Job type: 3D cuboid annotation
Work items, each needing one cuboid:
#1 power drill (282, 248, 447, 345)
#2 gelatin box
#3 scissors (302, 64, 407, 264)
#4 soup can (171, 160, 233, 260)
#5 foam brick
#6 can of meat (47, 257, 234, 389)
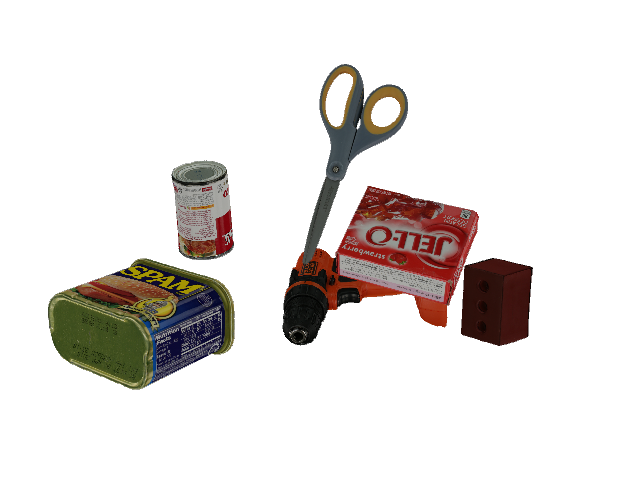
[{"bbox_3d":[0.052,0.063,1.233,0.188,0.057,0.184,1,28,6],"label":"power drill"},{"bbox_3d":[0.065,0.002,0.790,0.089,0.073,0.030,14,-40,15],"label":"gelatin box"},{"bbox_3d":[0.035,-0.074,1.034,0.096,0.202,0.016,2,-12,5],"label":"scissors"},{"bbox_3d":[-0.142,-0.037,1.283,0.068,0.102,0.068,-2,27,1],"label":"soup can"},{"bbox_3d":[0.182,0.063,1.105,0.051,0.078,0.053,-14,20,-43],"label":"foam brick"},{"bbox_3d":[-0.125,0.057,0.740,0.102,0.057,0.083,15,23,34],"label":"can of meat"}]
